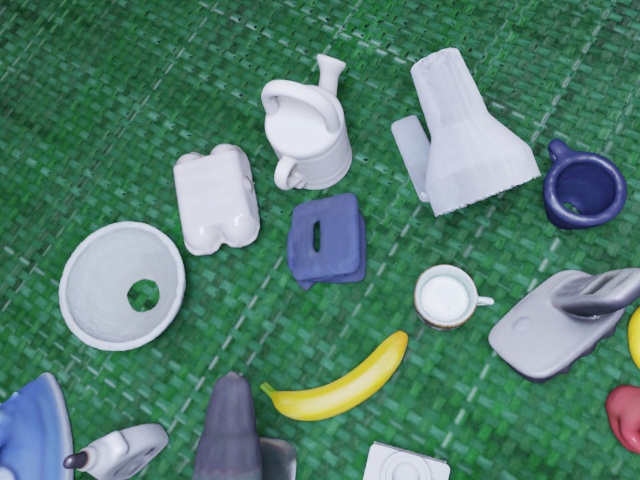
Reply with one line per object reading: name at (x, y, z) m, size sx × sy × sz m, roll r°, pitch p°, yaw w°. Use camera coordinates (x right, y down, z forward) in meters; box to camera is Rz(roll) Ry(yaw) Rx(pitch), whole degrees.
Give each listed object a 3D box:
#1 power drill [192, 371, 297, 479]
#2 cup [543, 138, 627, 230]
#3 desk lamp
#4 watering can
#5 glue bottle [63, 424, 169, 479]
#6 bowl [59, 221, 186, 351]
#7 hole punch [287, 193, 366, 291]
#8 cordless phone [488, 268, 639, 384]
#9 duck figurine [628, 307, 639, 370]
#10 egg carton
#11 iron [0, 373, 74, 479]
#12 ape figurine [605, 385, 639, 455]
power drill at (-0.080, 0.261, 0.602) m, size 0.075 × 0.208 × 0.229 m, roll 0°, pitch 74°, yaw 8°
cup at (0.306, -0.060, 0.703) m, size 0.091 × 0.095 × 0.117 m, roll -25°, pitch 72°, yaw 0°
desk lamp at (0.156, -0.111, 0.676) m, size 0.118 × 0.214 × 0.203 m, roll -21°, pitch 72°, yaw 1°
watering can at (-0.017, -0.151, 0.722) m, size 0.100 × 0.194 × 0.173 m, roll -1°, pitch 74°, yaw 8°
glue bottle at (-0.236, 0.243, 0.647) m, size 0.078 × 0.173 × 0.037 m, roll -41°, pitch 72°, yaw -5°
bowl at (-0.246, 0.065, 0.752) m, size 0.167 × 0.075 × 0.167 m, roll -2°, pitch 74°, yaw 7°
hole punch at (0.007, 0.003, 0.728) m, size 0.101 × 0.091 × 0.108 m, roll -3°, pitch 73°, yaw 7°
cordless phone at (0.267, 0.085, 0.619) m, size 0.147 × 0.185 × 0.094 m, roll -42°, pitch 73°, yaw -5°
duck figurine at (0.400, 0.116, 0.644) m, size 0.077 × 0.086 × 0.104 m, roll -15°, pitch 72°, yaw 3°
egg carton at (-0.139, -0.056, 0.776) m, size 0.107 × 0.069 × 0.150 m, roll -15°, pitch 72°, yaw 3°
iron at (-0.377, 0.283, 0.671) m, size 0.118 × 0.141 × 0.258 m, roll -1°, pitch 74°, yaw 8°
ape figurine at (0.359, 0.192, 0.624) m, size 0.078 × 0.092 × 0.076 m, roll -35°, pitch 72°, yaw -3°
